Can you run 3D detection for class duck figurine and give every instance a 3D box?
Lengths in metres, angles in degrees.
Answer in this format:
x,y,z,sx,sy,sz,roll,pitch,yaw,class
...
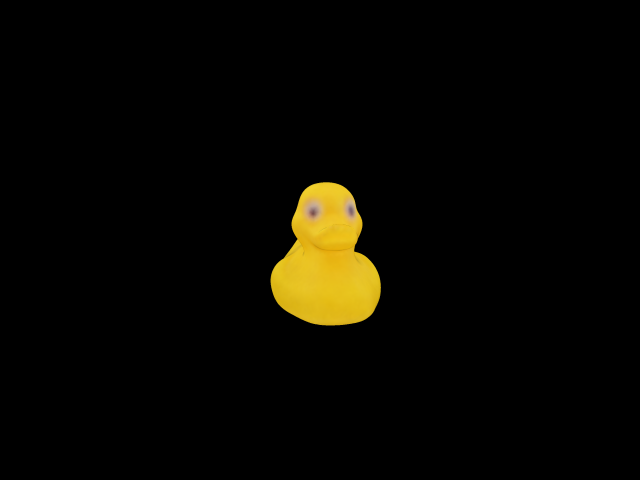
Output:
x,y,z,sx,sy,sz,roll,pitch,yaw,class
0.004,0.001,0.400,0.077,0.086,0.104,-3,16,-11,duck figurine
